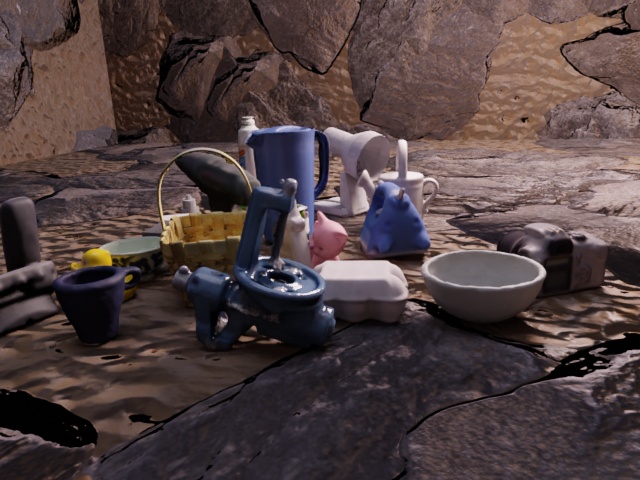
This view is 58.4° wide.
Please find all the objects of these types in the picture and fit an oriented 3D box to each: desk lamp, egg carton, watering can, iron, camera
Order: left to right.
[{"bbox_3d":[0.071,-0.170,1.422,0.118,0.214,0.202,-17,21,-41],"label":"desk lamp"},{"bbox_3d":[0.052,0.074,0.832,0.150,0.069,0.107,-1,16,6],"label":"egg carton"},{"bbox_3d":[0.133,-0.053,1.134,0.119,0.141,0.258,-5,16,-8],"label":"iron"},{"bbox_3d":[0.175,-0.127,1.288,0.173,0.194,0.100,-7,17,-15],"label":"watering can"},{"bbox_3d":[0.359,0.018,0.919,0.143,0.101,0.136,-7,16,-14],"label":"camera"}]

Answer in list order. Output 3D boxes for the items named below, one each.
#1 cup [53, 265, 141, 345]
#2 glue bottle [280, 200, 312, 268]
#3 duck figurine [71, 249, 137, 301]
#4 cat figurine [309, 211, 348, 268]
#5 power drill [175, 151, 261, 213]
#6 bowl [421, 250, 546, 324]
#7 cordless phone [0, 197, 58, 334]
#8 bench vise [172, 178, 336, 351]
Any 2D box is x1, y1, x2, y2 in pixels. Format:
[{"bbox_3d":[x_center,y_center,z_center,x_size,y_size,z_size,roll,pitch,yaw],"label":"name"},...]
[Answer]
[{"bbox_3d":[-0.300,0.089,0.792,0.118,0.095,0.091,-17,21,-41],"label":"cup"},{"bbox_3d":[-0.048,-0.013,0.963,0.037,0.173,0.077,-15,20,-36],"label":"glue bottle"},{"bbox_3d":[-0.354,0.056,0.932,0.104,0.086,0.077,-5,16,-9],"label":"duck figurine"},{"bbox_3d":[0.009,0.004,0.998,0.067,0.118,0.127,-6,16,-12],"label":"cat figurine"},{"bbox_3d":[-0.197,-0.062,1.096,0.228,0.208,0.076,12,21,41],"label":"power drill"},{"bbox_3d":[0.226,0.072,0.802,0.167,0.075,0.167,-2,16,1],"label":"bowl"},{"bbox_3d":[-0.471,0.035,0.844,0.093,0.185,0.148,5,18,27],"label":"cordless phone"},{"bbox_3d":[-0.088,0.034,0.720,0.207,0.220,0.121,-5,16,-6],"label":"bench vise"}]
